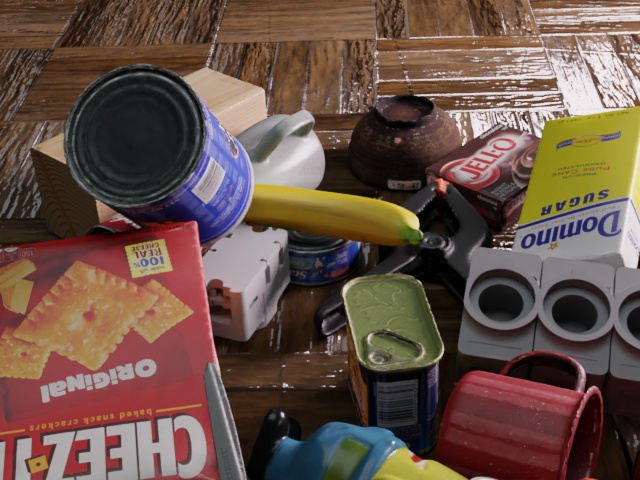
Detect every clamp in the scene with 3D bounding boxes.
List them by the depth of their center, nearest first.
[{"bbox_3d":[0.082,0.018,0.875,0.164,0.036,0.210,1,36,3],"label":"clamp"}]

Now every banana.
[{"bbox_3d":[-0.001,-0.023,0.862,0.198,0.037,0.069,9,-5,23],"label":"banana"}]

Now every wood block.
[{"bbox_3d":[-0.150,-0.075,0.985,0.090,0.091,0.205,25,43,35],"label":"wood block"}]

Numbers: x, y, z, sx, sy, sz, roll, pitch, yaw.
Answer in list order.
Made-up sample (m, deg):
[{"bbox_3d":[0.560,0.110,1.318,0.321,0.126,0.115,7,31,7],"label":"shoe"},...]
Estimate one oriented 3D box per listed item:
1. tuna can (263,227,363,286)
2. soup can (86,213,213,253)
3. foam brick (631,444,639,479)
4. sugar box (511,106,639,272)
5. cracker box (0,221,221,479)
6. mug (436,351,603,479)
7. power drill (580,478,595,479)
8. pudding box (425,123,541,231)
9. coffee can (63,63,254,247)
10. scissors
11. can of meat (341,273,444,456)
[{"bbox_3d":[-0.006,0.001,0.910,0.086,0.034,0.086,-2,34,1],"label":"tuna can"},{"bbox_3d":[-0.137,-0.003,0.898,0.069,0.068,0.102,21,40,32],"label":"soup can"},{"bbox_3d":[0.237,0.142,0.663,0.078,0.051,0.052,13,36,22],"label":"foam brick"},{"bbox_3d":[0.218,-0.034,0.877,0.093,0.048,0.176,-7,41,31],"label":"sugar box"},{"bbox_3d":[-0.148,0.094,0.703,0.164,0.072,0.214,-8,50,-6],"label":"cracker box"},{"bbox_3d":[0.128,0.119,0.667,0.082,0.093,0.117,10,57,27],"label":"mug"},{"bbox_3d":[0.140,0.215,0.513,0.184,0.057,0.187,13,57,10],"label":"power drill"},{"bbox_3d":[0.166,-0.060,0.983,0.113,0.039,0.090,-31,42,-35],"label":"pudding box"},{"bbox_3d":[-0.114,-0.057,0.786,0.103,0.140,0.103,-2,78,10],"label":"coffee can"},{"bbox_3d":[-0.059,0.173,0.600,0.096,0.016,0.202,-26,65,-11],"label":"scissors"},{"bbox_3d":[0.048,0.087,0.732,0.057,0.084,0.102,-6,34,-5],"label":"can of meat"}]
